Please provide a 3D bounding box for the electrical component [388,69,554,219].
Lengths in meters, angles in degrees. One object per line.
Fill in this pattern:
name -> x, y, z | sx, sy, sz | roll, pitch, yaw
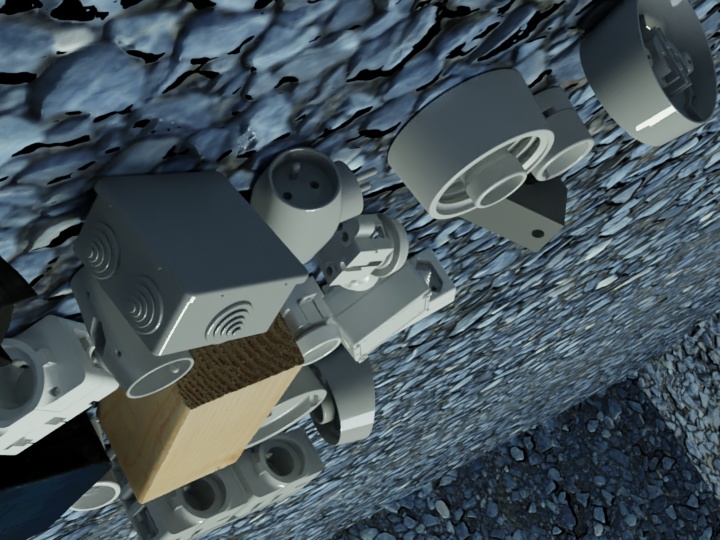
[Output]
electrical component -> 0.080, -0.077, 0.726 | 0.108, 0.060, 0.108 | -28, 163, -9

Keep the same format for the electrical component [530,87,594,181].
electrical component -> 0.139, -0.099, 0.791 | 0.055, 0.047, 0.055 | -29, 163, -9

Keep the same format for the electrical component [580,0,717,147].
electrical component -> 0.194, -0.134, 0.706 | 0.099, 0.099, 0.064 | -12, 161, -48

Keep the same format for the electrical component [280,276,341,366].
electrical component -> -0.046, 0.043, 0.863 | 0.048, 0.055, 0.066 | -20, 161, -33

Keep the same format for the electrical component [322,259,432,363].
electrical component -> 0.016, 0.023, 0.917 | 0.096, 0.061, 0.061 | -36, 165, -9

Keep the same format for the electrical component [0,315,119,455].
electrical component -> -0.208, 0.073, 0.673 | 0.089, 0.050, 0.056 | -33, 164, 6

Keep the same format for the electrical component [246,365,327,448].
electrical component -> -0.092, 0.112, 0.976 | 0.108, 0.060, 0.108 | -29, 163, -9

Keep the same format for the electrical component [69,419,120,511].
electrical component -> -0.220, 0.153, 0.858 | 0.044, 0.065, 0.044 | -15, 146, -11

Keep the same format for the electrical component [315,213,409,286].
electrical component -> 0.002, -0.017, 0.792 | 0.055, 0.048, 0.066 | -5, 150, -42

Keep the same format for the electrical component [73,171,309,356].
electrical component -> -0.091, -0.005, 0.571 | 0.100, 0.099, 0.048 | -10, 141, -51

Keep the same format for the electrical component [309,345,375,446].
electrical component -> -0.018, 0.126, 1.093 | 0.064, 0.099, 0.099 | -17, 159, -24

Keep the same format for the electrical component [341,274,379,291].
electrical component -> 0.000, 0.000, 0.858 | 0.035, 0.035, 0.061 | -34, 166, 9

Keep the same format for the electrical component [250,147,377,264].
electrical component -> -0.025, -0.044, 0.668 | 0.079, 0.043, 0.077 | -24, 162, -22

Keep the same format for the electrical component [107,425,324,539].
electrical component -> -0.135, 0.182, 1.023 | 0.186, 0.105, 0.060 | -15, 157, -43

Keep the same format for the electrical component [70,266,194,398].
electrical component -> -0.140, 0.040, 0.649 | 0.043, 0.077, 0.079 | -23, 162, -28

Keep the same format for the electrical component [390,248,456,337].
electrical component -> 0.040, 0.029, 0.989 | 0.083, 0.047, 0.075 | -29, 164, -7
